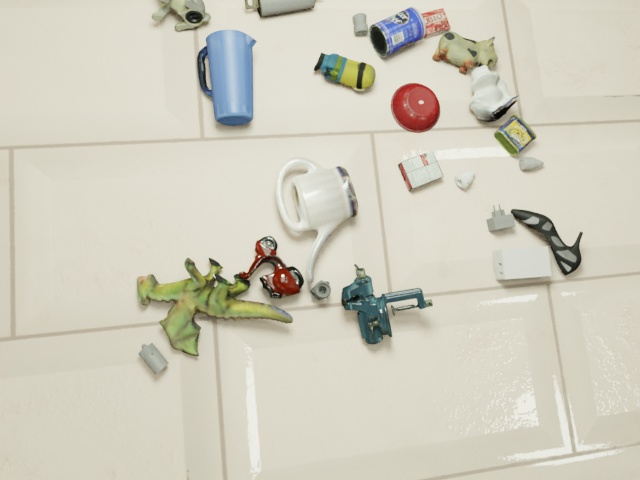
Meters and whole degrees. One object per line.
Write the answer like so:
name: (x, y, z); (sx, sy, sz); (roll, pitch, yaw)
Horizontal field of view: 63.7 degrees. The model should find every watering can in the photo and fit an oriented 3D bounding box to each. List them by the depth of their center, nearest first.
watering can: (0.004, -0.072, 1.436); (0.225, 0.103, 0.349); (-15, 84, -12)

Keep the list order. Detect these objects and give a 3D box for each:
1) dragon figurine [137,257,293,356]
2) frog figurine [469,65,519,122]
dragon figurine: (-0.300, 0.192, 1.361); (0.410, 0.123, 0.242); (34, 95, -1)
frog figurine: (0.513, -0.449, 1.589); (0.137, 0.121, 0.161); (-38, 73, 1)
